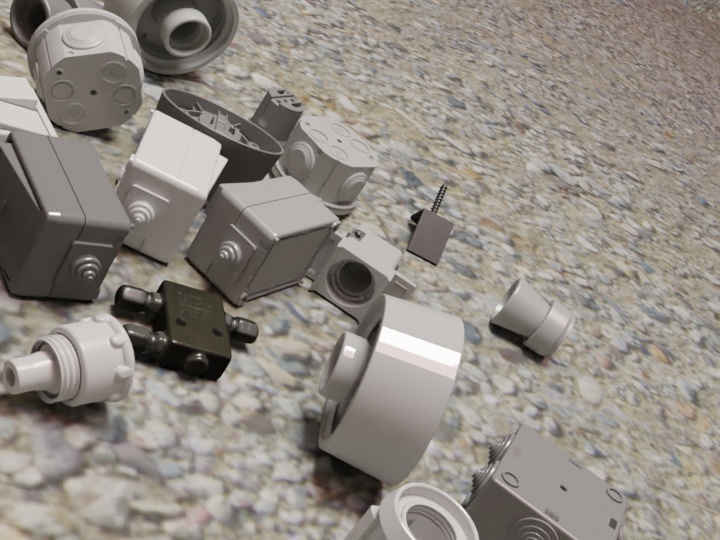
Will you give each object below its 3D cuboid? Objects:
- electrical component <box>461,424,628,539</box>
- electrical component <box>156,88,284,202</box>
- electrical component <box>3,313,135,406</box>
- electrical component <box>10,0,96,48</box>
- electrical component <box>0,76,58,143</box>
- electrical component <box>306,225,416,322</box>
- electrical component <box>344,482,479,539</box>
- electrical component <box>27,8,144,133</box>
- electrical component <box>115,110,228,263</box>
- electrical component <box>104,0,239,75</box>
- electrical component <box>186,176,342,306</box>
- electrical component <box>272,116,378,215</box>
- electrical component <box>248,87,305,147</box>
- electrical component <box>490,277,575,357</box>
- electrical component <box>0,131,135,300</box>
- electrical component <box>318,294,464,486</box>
[{"bbox_3d":[0.114,0.151,0.669,0.100,0.048,0.100,36,26,9],"label":"electrical component"},{"bbox_3d":[-0.110,-0.096,0.803,0.099,0.064,0.099,26,29,-15],"label":"electrical component"},{"bbox_3d":[-0.151,0.049,0.552,0.062,0.048,0.048,-9,50,-44],"label":"electrical component"},{"bbox_3d":[-0.239,-0.197,0.845,0.045,0.045,0.055,43,28,16],"label":"electrical component"},{"bbox_3d":[-0.230,-0.083,0.657,0.096,0.061,0.061,5,39,-43],"label":"electrical component"},{"bbox_3d":[0.000,0.000,0.793,0.081,0.042,0.063,35,26,0],"label":"electrical component"},{"bbox_3d":[0.026,0.150,0.566,0.078,0.057,0.058,15,33,-33],"label":"electrical component"},{"bbox_3d":[-0.195,-0.142,0.771,0.080,0.080,0.051,12,40,-36],"label":"electrical component"},{"bbox_3d":[-0.130,-0.051,0.713,0.061,0.061,0.096,26,29,-15],"label":"electrical component"},{"bbox_3d":[-0.153,-0.213,0.902,0.108,0.108,0.060,6,45,-42],"label":"electrical component"},{"bbox_3d":[-0.071,-0.023,0.731,0.061,0.061,0.096,43,29,17],"label":"electrical component"},{"bbox_3d":[-0.029,-0.087,0.889,0.080,0.051,0.080,26,29,-15],"label":"electrical component"},{"bbox_3d":[-0.073,-0.126,0.910,0.040,0.046,0.040,26,29,-15],"label":"electrical component"},{"bbox_3d":[0.141,0.039,0.879,0.055,0.045,0.045,35,28,0],"label":"electrical component"},{"bbox_3d":[-0.179,-0.027,0.622,0.061,0.061,0.096,6,38,-42],"label":"electrical component"},{"bbox_3d":[0.011,0.066,0.635,0.060,0.108,0.108,23,29,-8],"label":"electrical component"}]
